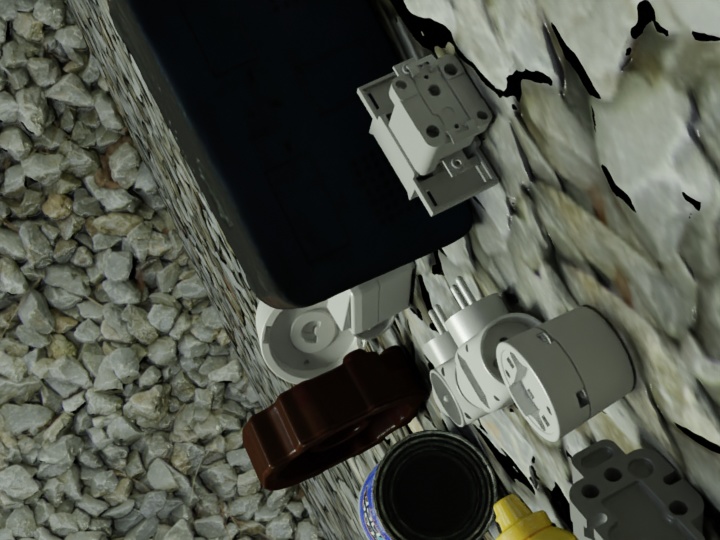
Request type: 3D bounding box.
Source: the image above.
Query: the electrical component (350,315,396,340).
[{"bbox_3d":[-0.006,0.021,0.943,0.081,0.043,0.043,50,163,47],"label":"electrical component"}]

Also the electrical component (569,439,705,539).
[{"bbox_3d":[0.139,0.132,0.541,0.078,0.058,0.057,50,160,46],"label":"electrical component"}]

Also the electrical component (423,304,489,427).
[{"bbox_3d":[0.067,0.059,0.714,0.079,0.044,0.077,61,168,8],"label":"electrical component"}]

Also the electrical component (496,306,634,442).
[{"bbox_3d":[0.103,0.050,0.537,0.055,0.047,0.055,58,167,22],"label":"electrical component"}]

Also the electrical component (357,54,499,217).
[{"bbox_3d":[0.037,-0.075,0.559,0.081,0.042,0.063,60,166,13],"label":"electrical component"}]

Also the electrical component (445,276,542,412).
[{"bbox_3d":[0.076,0.040,0.637,0.079,0.043,0.077,60,168,12],"label":"electrical component"}]

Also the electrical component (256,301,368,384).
[{"bbox_3d":[-0.051,0.052,1.057,0.060,0.108,0.108,-125,13,-60],"label":"electrical component"}]

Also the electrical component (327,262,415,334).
[{"bbox_3d":[0.000,0.000,0.829,0.061,0.061,0.096,58,167,22],"label":"electrical component"}]
